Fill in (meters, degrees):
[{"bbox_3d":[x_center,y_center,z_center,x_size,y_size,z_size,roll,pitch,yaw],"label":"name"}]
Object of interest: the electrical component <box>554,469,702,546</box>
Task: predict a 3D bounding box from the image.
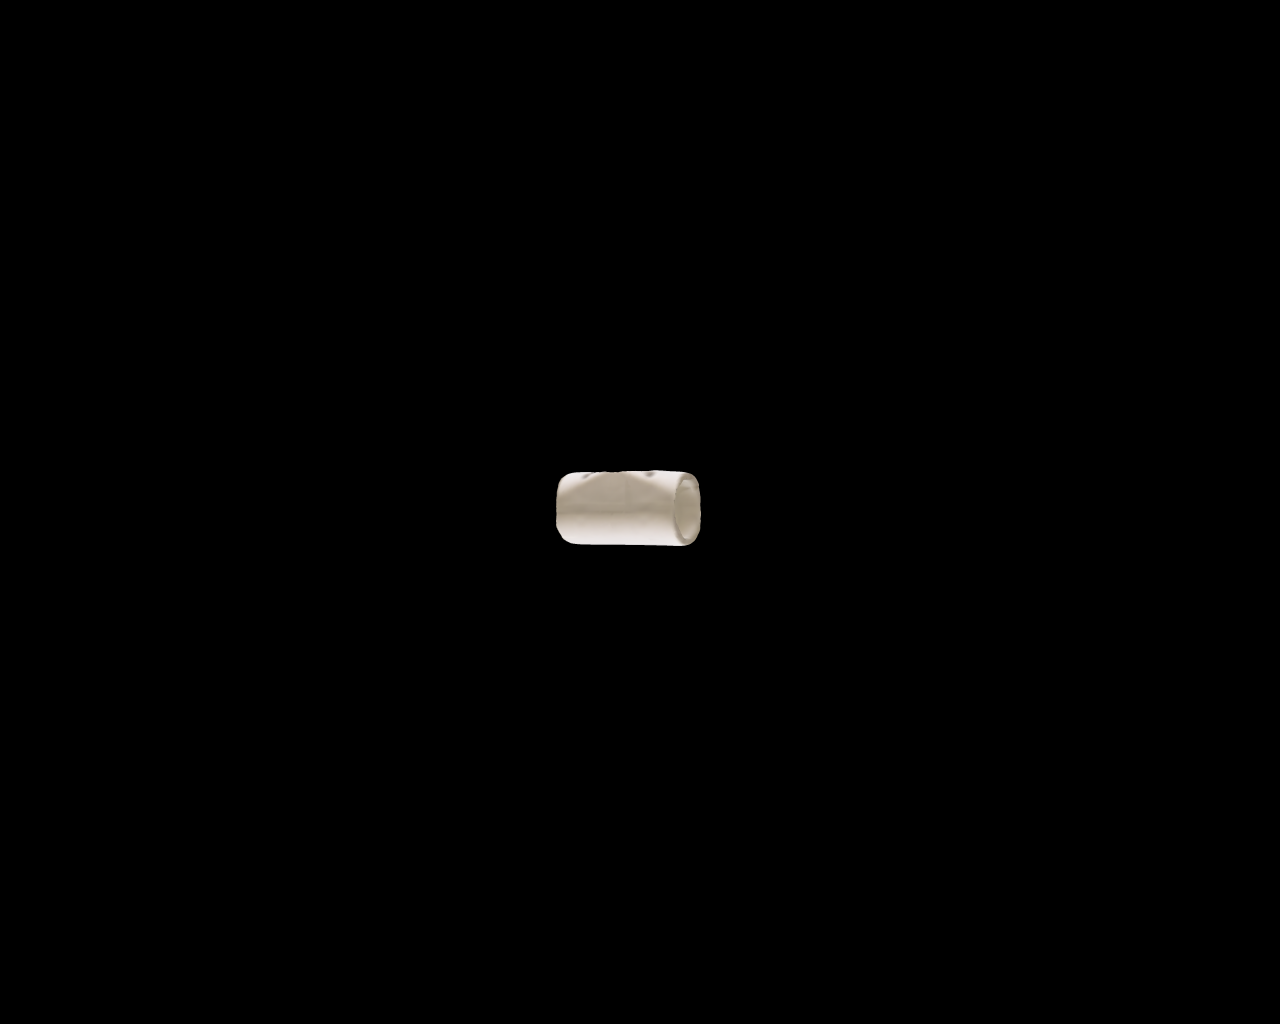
[{"bbox_3d":[0.001,-0.003,0.650,0.077,0.044,0.079,0,0,25],"label":"electrical component"}]
